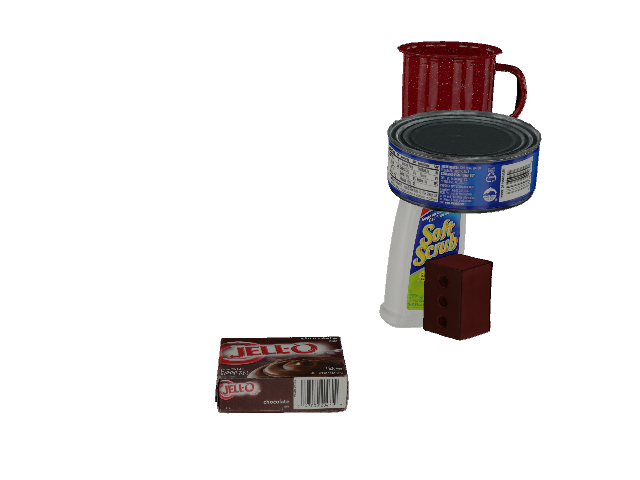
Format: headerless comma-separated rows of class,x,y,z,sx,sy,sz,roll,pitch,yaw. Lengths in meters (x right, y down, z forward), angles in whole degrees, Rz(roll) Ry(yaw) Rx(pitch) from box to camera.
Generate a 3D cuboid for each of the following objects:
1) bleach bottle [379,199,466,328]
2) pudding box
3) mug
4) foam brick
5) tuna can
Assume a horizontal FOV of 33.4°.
bleach bottle,0.132,-0.019,1.337,0.102,0.251,0.068,-3,17,-17
pudding box,-0.034,0.117,0.938,0.113,0.039,0.090,1,18,-4
mug,0.127,-0.132,0.962,0.117,0.081,0.093,4,18,11
foam brick,0.142,0.058,1.109,0.051,0.078,0.053,-15,20,-42
tuna can,0.081,-0.046,0.606,0.086,0.034,0.086,0,24,0
